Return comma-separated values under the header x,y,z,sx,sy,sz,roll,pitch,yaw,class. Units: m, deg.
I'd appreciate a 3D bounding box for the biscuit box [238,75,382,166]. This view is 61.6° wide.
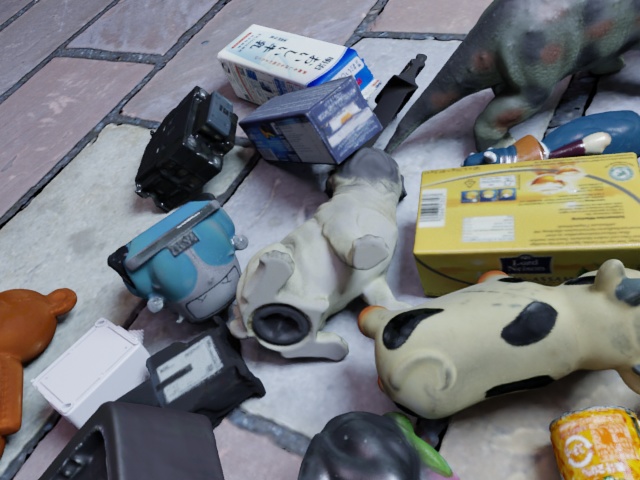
x,y,z,sx,sy,sz,roll,pitch,yaw,class
-0.019,-0.120,0.565,0.063,0.059,0.203,-41,23,-14,biscuit box

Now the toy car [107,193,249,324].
x,y,z,sx,sy,sz,roll,pitch,yaw,class
-0.126,0.029,0.501,0.109,0.103,0.162,-37,6,-22,toy car

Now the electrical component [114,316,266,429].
x,y,z,sx,sy,sz,roll,pitch,yaw,class
-0.115,0.128,0.455,0.119,0.047,0.075,-36,47,-8,electrical component

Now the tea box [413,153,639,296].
x,y,z,sx,sy,sz,roll,pitch,yaw,class
0.168,-0.010,0.441,0.170,0.068,0.098,0,52,21,tea box

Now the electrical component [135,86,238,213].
x,y,z,sx,sy,sz,roll,pitch,yaw,class
-0.156,-0.114,0.640,0.134,0.058,0.115,-32,42,30,electrical component

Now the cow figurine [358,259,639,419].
x,y,z,sx,sy,sz,roll,pitch,yaw,class
0.131,0.061,0.351,0.195,0.085,0.127,-15,5,-3,cow figurine

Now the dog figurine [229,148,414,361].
x,y,z,sx,sy,sz,roll,pitch,yaw,class
0.002,0.001,0.495,0.172,0.121,0.191,-11,35,8,dog figurine

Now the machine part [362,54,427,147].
x,y,z,sx,sy,sz,roll,pitch,yaw,class
0.069,-0.139,0.596,0.139,0.039,0.084,-57,11,-17,machine part

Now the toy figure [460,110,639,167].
x,y,z,sx,sy,sz,roll,pitch,yaw,class
0.207,-0.074,0.483,0.155,0.064,0.058,-16,62,8,toy figure

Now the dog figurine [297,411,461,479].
x,y,z,sx,sy,sz,roll,pitch,yaw,class
0.088,0.198,0.278,0.219,0.108,0.191,6,52,21,dog figurine

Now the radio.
x,y,z,sx,sy,sz,roll,pitch,yaw,class
-0.144,0.208,0.318,0.229,0.073,0.131,-46,42,19,radio

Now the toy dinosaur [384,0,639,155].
x,y,z,sx,sy,sz,roll,pitch,yaw,class
0.228,-0.198,0.492,0.405,0.192,0.131,-24,45,0,toy dinosaur

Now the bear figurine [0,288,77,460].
x,y,z,sx,sy,sz,roll,pitch,yaw,class
-0.323,0.115,0.502,0.120,0.131,0.196,-2,57,16,bear figurine
